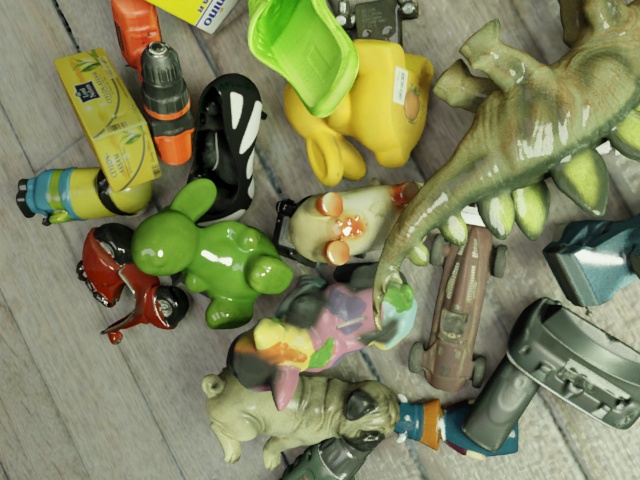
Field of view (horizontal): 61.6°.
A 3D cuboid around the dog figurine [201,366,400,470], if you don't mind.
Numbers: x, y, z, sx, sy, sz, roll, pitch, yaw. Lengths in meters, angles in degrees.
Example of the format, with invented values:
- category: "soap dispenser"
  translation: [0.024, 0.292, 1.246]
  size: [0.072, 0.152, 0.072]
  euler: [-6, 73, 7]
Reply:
- category: "dog figurine"
  translation: [-0.023, 0.186, 0.627]
  size: [0.191, 0.172, 0.121]
  euler: [-25, 51, 31]

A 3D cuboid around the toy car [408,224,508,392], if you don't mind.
- category: "toy car"
  translation: [0.162, 0.082, 0.631]
  size: [0.089, 0.053, 0.202]
  euler: [13, 101, 20]

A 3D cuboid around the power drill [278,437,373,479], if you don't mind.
- category: "power drill"
  translation: [0.042, 0.354, 0.685]
  size: [0.232, 0.086, 0.207]
  euler: [-38, 88, 17]

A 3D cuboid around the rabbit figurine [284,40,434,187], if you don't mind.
- category: "rabbit figurine"
  translation: [0.033, -0.147, 0.632]
  size: [0.173, 0.122, 0.162]
  euler: [12, 109, 31]

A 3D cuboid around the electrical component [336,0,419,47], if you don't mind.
- category: "electrical component"
  translation: [0.064, -0.255, 0.629]
  size: [0.102, 0.045, 0.078]
  euler: [5, 96, 18]

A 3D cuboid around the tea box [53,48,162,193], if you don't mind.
- category: "tea box"
  translation: [-0.272, -0.155, 0.688]
  size: [0.068, 0.098, 0.170]
  euler: [-25, 57, -20]

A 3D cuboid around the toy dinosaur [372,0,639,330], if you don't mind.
- category: "toy dinosaur"
  translation: [0.203, -0.109, 0.500]
  size: [0.471, 0.105, 0.198]
  euler: [-38, 84, 5]

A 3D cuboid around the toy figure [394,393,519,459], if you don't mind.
- category: "toy figure"
  translation: [0.156, 0.223, 0.642]
  size: [0.155, 0.064, 0.057]
  euler: [0, 123, 20]

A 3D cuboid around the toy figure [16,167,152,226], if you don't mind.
- category: "toy figure"
  translation: [-0.321, -0.063, 0.737]
  size: [0.180, 0.089, 0.082]
  euler: [-3, 98, -3]

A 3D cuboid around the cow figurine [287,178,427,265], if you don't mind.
- category: "cow figurine"
  translation: [0.053, -0.023, 0.592]
  size: [0.127, 0.195, 0.085]
  euler: [-1, 101, 57]

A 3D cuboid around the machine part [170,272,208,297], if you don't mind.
- category: "machine part"
  translation: [-0.160, 0.045, 0.723]
  size: [0.139, 0.039, 0.084]
  euler: [32, 126, 1]

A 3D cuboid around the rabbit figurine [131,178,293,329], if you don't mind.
- category: "rabbit figurine"
  translation: [-0.134, 0.005, 0.618]
  size: [0.121, 0.170, 0.159]
  euler: [-36, 53, 27]

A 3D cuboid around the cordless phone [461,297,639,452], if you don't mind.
- category: "cordless phone"
  translation: [0.251, 0.169, 0.575]
  size: [0.147, 0.088, 0.184]
  euler: [33, 95, 13]

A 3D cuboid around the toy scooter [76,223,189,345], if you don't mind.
- category: "toy scooter"
  translation: [-0.284, 0.074, 0.767]
  size: [0.135, 0.075, 0.184]
  euler: [-43, 87, 18]

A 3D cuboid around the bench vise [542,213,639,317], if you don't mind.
- category: "bench vise"
  translation: [0.347, -0.019, 0.514]
  size: [0.241, 0.223, 0.129]
  euler: [-33, 90, -12]

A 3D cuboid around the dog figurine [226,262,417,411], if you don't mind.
- category: "dog figurine"
  translation: [0.004, 0.102, 0.598]
  size: [0.192, 0.219, 0.108]
  euler: [-14, 95, 20]

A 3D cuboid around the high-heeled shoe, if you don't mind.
- category: "high-heeled shoe"
  translation: [-0.138, -0.083, 0.662]
  size: [0.086, 0.145, 0.248]
  euler: [32, 103, 13]

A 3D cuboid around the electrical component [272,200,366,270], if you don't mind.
- category: "electrical component"
  translation: [-0.001, -0.002, 0.677]
  size: [0.119, 0.048, 0.074]
  euler: [20, 103, 17]
